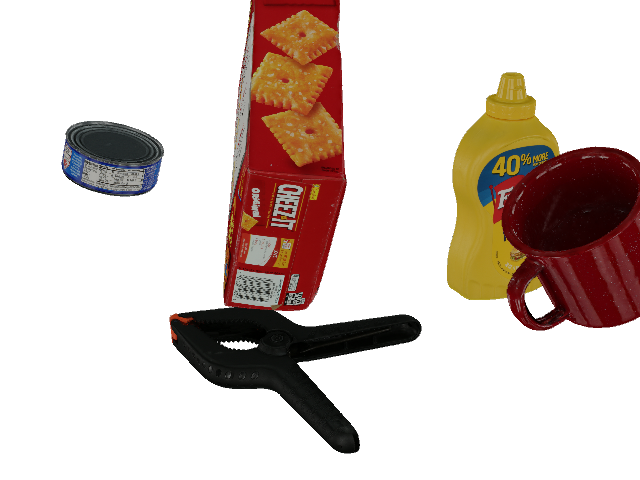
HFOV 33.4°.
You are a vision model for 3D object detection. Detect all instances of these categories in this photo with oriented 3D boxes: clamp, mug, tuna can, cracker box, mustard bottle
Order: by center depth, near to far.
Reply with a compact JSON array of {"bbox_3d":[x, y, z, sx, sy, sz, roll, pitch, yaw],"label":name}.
[{"bbox_3d":[0.165,0.010,0.675,0.093,0.117,0.081,28,-22,51],"label":"mug"},{"bbox_3d":[-0.026,-0.080,0.782,0.072,0.213,0.164,6,-36,-7],"label":"cracker box"},{"bbox_3d":[-0.027,0.092,0.897,0.210,0.036,0.164,16,36,25],"label":"clamp"},{"bbox_3d":[0.158,-0.048,0.910,0.096,0.192,0.058,-10,24,-22],"label":"mustard bottle"},{"bbox_3d":[-0.182,-0.072,0.936,0.086,0.034,0.086,13,26,-7],"label":"tuna can"}]
